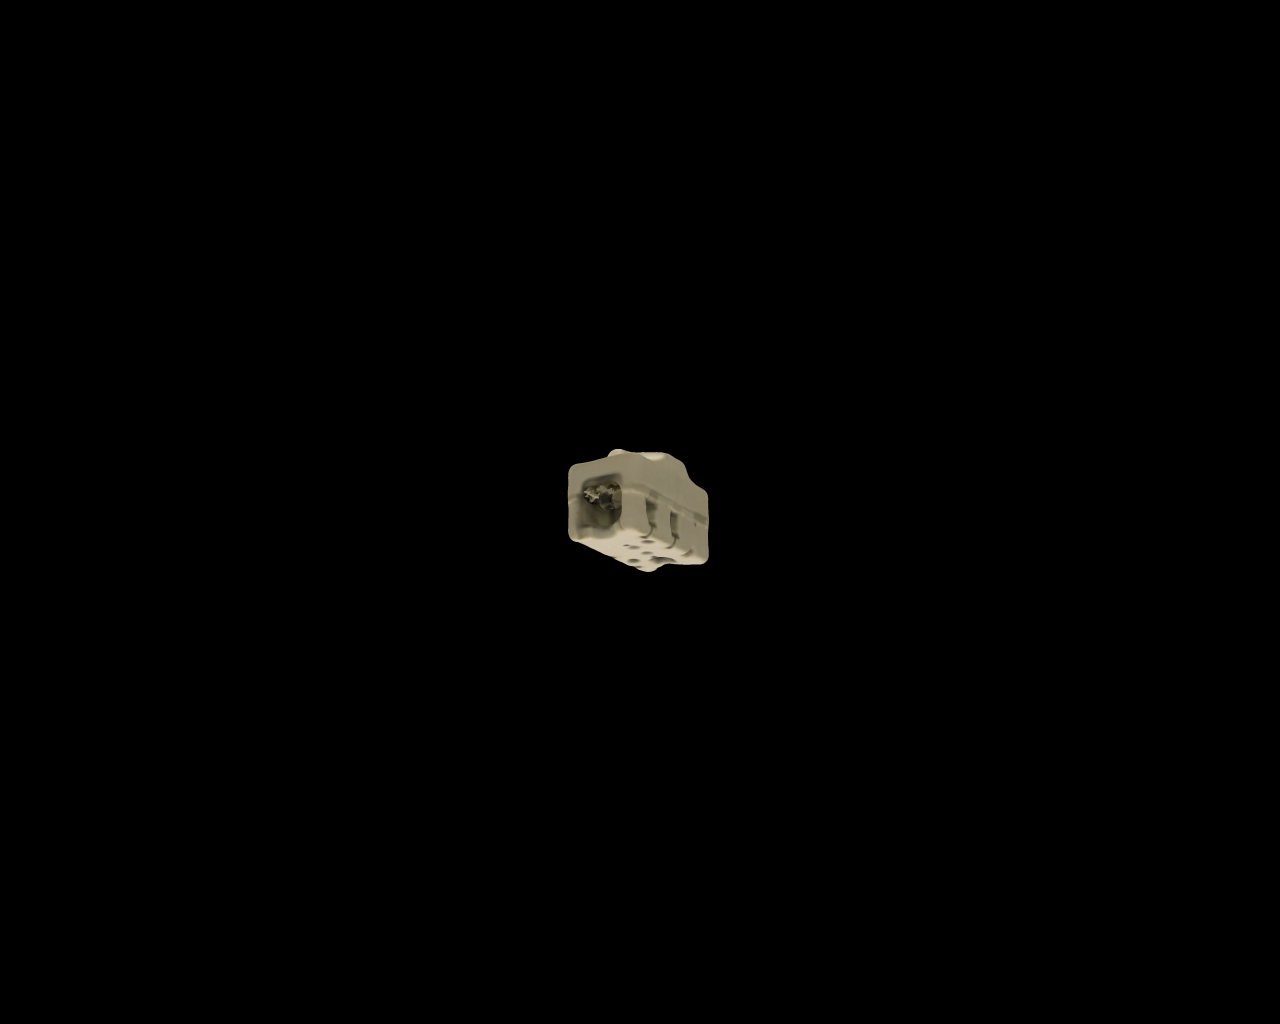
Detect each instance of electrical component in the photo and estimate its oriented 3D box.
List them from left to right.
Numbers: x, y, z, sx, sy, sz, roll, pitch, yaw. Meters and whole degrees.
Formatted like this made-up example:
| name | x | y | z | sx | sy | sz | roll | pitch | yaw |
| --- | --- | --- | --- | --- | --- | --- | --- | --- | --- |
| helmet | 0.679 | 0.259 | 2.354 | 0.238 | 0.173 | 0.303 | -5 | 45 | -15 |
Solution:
| name | x | y | z | sx | sy | sz | roll | pitch | yaw |
| --- | --- | --- | --- | --- | --- | --- | --- | --- | --- |
| electrical component | 0.001 | -0.003 | 0.650 | 0.050 | 0.056 | 0.089 | -11 | -21 | 30 |
